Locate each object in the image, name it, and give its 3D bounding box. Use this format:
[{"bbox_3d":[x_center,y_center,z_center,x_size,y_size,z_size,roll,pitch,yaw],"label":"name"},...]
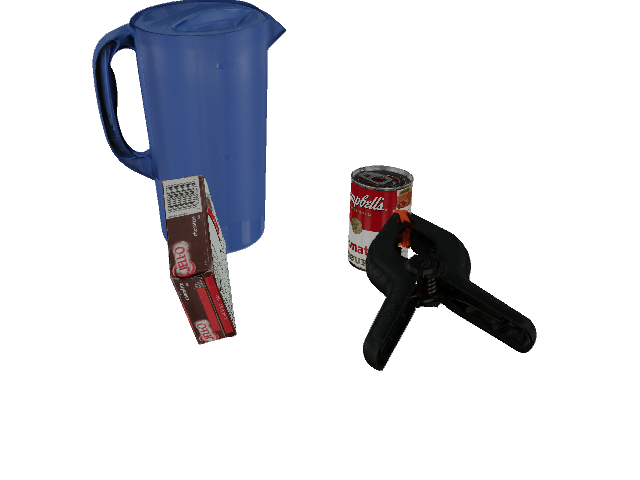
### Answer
[{"bbox_3d":[0.088,0.033,0.786,0.120,0.039,0.171,4,37,-3],"label":"clamp"},{"bbox_3d":[-0.101,0.015,0.888,0.039,0.113,0.090,-11,-42,1],"label":"pudding box"},{"bbox_3d":[-0.124,-0.111,1.066,0.149,0.243,0.144,13,30,26],"label":"pitcher"},{"bbox_3d":[0.065,-0.023,1.173,0.068,0.102,0.068,2,25,-1],"label":"soup can"}]
